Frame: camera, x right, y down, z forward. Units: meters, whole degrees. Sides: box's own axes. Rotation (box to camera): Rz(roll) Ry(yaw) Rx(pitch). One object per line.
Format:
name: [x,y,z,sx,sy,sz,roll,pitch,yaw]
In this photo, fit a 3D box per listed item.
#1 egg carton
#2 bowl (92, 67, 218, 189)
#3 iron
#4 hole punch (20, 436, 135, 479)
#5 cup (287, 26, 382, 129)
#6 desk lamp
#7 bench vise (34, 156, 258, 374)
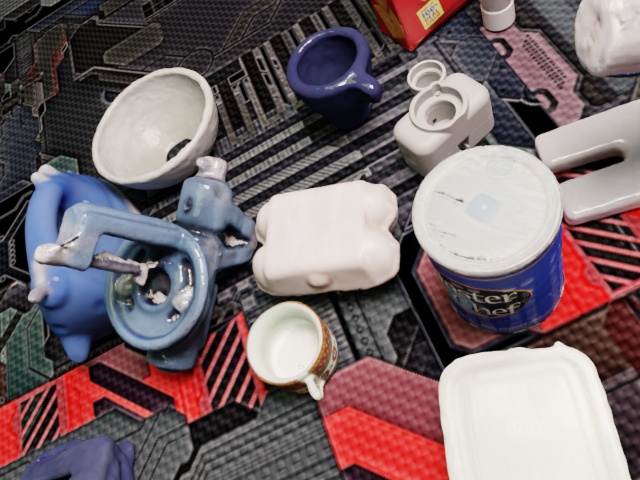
egg carton: [0.005,0.002,0.559,0.150,0.070,0.107,-9,61,19]
bowl: [-0.188,-0.124,0.704,0.167,0.075,0.167,-10,61,19]
iron: [-0.274,-0.004,0.639,0.118,0.142,0.258,-28,57,8]
hole punch: [-0.236,0.237,0.529,0.108,0.091,0.101,-23,58,11]
cup: [0.031,-0.160,0.615,0.117,0.095,0.092,37,83,33]
desk lamp: [0.270,-0.121,0.421,0.203,0.214,0.118,-19,59,14]
bench vise: [-0.160,0.002,0.539,0.121,0.220,0.207,-8,62,20]
